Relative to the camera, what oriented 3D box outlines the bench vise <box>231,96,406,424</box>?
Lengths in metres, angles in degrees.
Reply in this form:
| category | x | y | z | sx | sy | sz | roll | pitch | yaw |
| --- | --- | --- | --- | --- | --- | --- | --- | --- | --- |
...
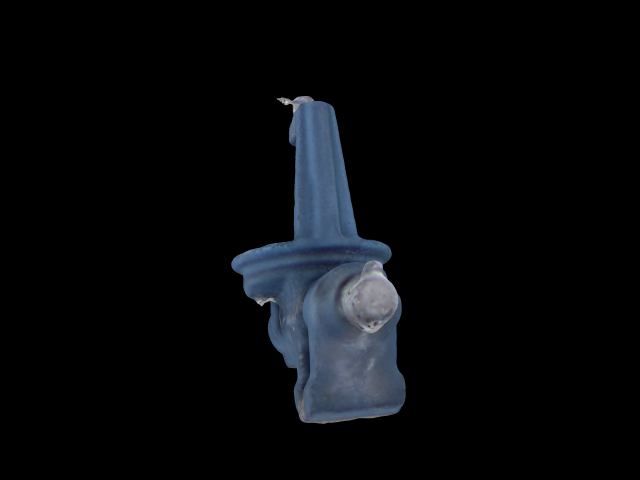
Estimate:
| category | x | y | z | sx | sy | sz | roll | pitch | yaw |
| --- | --- | --- | --- | --- | --- | --- | --- | --- | --- |
| bench vise | 0.014 | 0.001 | 0.406 | 0.122 | 0.220 | 0.206 | -3 | 6 | -33 |
